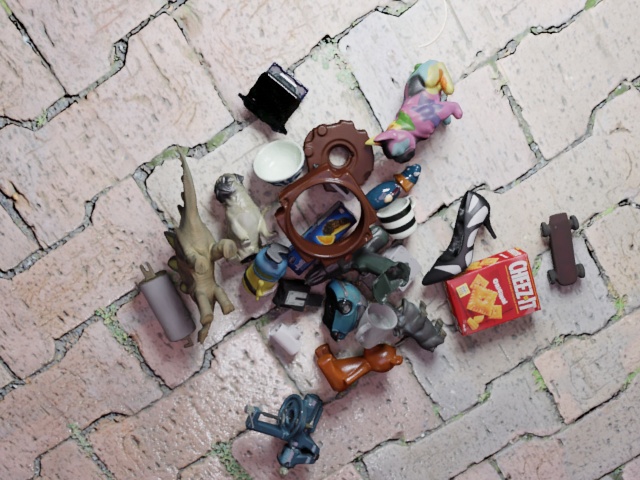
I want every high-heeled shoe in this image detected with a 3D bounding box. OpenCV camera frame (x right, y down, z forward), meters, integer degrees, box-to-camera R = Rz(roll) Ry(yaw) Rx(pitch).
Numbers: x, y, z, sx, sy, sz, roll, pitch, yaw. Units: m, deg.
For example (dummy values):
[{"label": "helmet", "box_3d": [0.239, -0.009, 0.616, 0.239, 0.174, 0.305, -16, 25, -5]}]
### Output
[{"label": "high-heeled shoe", "box_3d": [0.324, -0.004, 1.326, 0.249, 0.086, 0.145, -37, 100, 2]}]

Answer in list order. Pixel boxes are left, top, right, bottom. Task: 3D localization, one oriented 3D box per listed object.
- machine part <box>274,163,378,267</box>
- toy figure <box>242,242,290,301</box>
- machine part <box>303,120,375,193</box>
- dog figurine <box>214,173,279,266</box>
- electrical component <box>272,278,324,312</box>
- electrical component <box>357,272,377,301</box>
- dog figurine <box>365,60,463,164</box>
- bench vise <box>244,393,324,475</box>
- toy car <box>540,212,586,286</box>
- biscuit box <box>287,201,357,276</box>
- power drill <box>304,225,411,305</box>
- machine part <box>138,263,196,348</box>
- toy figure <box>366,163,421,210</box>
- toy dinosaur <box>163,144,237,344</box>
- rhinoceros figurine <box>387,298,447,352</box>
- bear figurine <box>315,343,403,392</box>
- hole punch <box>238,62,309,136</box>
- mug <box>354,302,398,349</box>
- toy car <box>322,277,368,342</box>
[{"label": "machine part", "box_3d": [0.014, -0.056, 1.223, 0.201, 0.087, 0.200, -32, 107, 7]}, {"label": "toy figure", "box_3d": [-0.130, 0.070, 1.292, 0.082, 0.180, 0.089, -20, 63, -34]}, {"label": "machine part", "box_3d": [0.045, -0.197, 1.274, 0.179, 0.056, 0.179, -1, 105, -3]}, {"label": "dog figurine", "box_3d": [-0.202, -0.048, 1.297, 0.172, 0.121, 0.190, -46, 66, 41]}, {"label": "electrical component", "box_3d": [-0.053, 0.139, 1.356, 0.119, 0.048, 0.074, 6, 108, -29]}, {"label": "electrical component", "box_3d": [0.139, 0.106, 1.362, 0.078, 0.045, 0.102, -34, 103, 8]}, {"label": "dog figurine", "box_3d": [0.198, -0.282, 1.209, 0.219, 0.108, 0.191, -25, 100, -9]}, {"label": "bench vise", "box_3d": [-0.101, 0.492, 1.403, 0.240, 0.129, 0.223, 27, 95, -27]}, {"label": "toy car", "box_3d": [0.612, 0.023, 1.358, 0.089, 0.053, 0.202, -14, 109, 12]}, {"label": "biscuit box", "box_3d": [-0.003, -0.004, 1.319, 0.202, 0.059, 0.062, -43, 102, 8]}, {"label": "power drill", "box_3d": [0.097, 0.071, 1.267, 0.232, 0.207, 0.085, -38, 123, -13]}, {"label": "machine part", "box_3d": [-0.378, 0.164, 1.337, 0.079, 0.079, 0.243, -24, 103, 4]}, {"label": "toy figure", "box_3d": [0.180, -0.129, 1.295, 0.154, 0.057, 0.064, -32, 64, 5]}, {"label": "toy dinosaur", "box_3d": [-0.287, 0.024, 1.238, 0.105, 0.199, 0.470, -13, 116, -40]}, {"label": "rhinoceros figurine", "box_3d": [0.237, 0.212, 1.385, 0.190, 0.073, 0.112, 38, 110, -13]}, {"label": "bear figurine", "box_3d": [0.101, 0.302, 1.375, 0.196, 0.120, 0.131, -29, 100, 3]}, {"label": "hole punch", "box_3d": [-0.100, -0.328, 1.228, 0.142, 0.092, 0.116, 36, 130, -14]}, {"label": "mug", "box_3d": [0.126, 0.222, 1.316, 0.081, 0.109, 0.107, 41, 134, 21]}, {"label": "toy car", "box_3d": [0.070, 0.174, 1.350, 0.103, 0.109, 0.161, -3, 114, -20]}]
